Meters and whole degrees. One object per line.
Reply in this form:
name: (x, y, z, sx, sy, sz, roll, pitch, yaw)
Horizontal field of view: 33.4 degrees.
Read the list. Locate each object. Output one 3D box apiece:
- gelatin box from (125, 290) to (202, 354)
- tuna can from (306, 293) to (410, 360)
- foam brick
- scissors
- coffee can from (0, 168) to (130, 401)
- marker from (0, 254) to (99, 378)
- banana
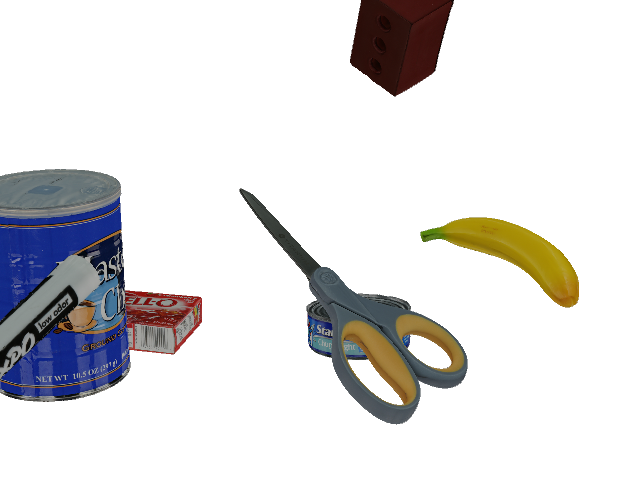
gelatin box: (-0.160, 0.071, 0.962, 0.089, 0.030, 0.073, 5, 19, 13)
tuna can: (0.031, 0.070, 0.876, 0.086, 0.034, 0.086, -1, 11, 0)
foam brick: (0.062, -0.163, 0.833, 0.053, 0.078, 0.051, 40, 57, 22)
scissors: (0.023, 0.032, 0.679, 0.096, 0.016, 0.202, -2, 44, -28)
coffee can: (-0.191, 0.029, 0.761, 0.103, 0.140, 0.103, 0, 18, 0)
marker: (-0.136, 0.049, 0.440, 0.020, 0.020, 0.121, 0, 36, 39)
banana: (0.188, 0.015, 1.040, 0.069, 0.037, 0.198, -38, 37, -22)
